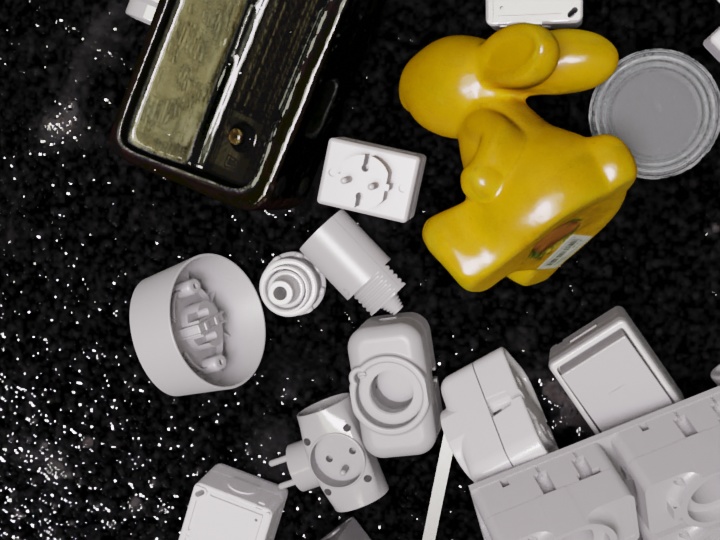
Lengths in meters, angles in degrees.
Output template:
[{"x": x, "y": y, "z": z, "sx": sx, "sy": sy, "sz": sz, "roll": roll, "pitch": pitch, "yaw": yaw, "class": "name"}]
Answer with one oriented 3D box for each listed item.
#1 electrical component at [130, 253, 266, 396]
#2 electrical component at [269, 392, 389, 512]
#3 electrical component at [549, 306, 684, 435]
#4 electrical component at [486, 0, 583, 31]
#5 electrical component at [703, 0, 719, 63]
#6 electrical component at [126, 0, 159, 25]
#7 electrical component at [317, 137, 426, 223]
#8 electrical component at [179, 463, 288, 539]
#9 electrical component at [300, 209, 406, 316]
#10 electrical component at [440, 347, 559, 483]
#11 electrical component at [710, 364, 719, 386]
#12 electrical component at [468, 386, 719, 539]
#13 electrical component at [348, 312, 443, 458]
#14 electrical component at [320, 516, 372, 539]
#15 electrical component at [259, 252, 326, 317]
[{"x": -0.118, "y": 0.041, "z": 0.778, "sx": 0.064, "sy": 0.099, "sz": 0.099, "roll": -16, "pitch": 95, "yaw": 19, "class": "electrical component"}, {"x": -0.029, "y": 0.141, "z": 0.799, "sx": 0.079, "sy": 0.044, "sz": 0.077, "roll": -21, "pitch": 94, "yaw": 13, "class": "electrical component"}, {"x": 0.181, "y": 0.083, "z": 0.740, "sx": 0.062, "sy": 0.061, "sz": 0.096, "roll": -35, "pitch": 90, "yaw": 14, "class": "electrical component"}, {"x": 0.116, "y": -0.208, "z": 0.711, "sx": 0.062, "sy": 0.061, "sz": 0.096, "roll": 0, "pitch": 98, "yaw": 11, "class": "electrical component"}, {"x": 0.255, "y": -0.177, "z": 0.695, "sx": 0.083, "sy": 0.047, "sz": 0.075, "roll": -44, "pitch": 88, "yaw": 14, "class": "electrical component"}, {"x": -0.142, "y": -0.198, "z": 0.775, "sx": 0.040, "sy": 0.040, "sz": 0.046, "roll": 23, "pitch": 96, "yaw": 7, "class": "electrical component"}, {"x": 0.005, "y": -0.062, "z": 0.746, "sx": 0.066, "sy": 0.077, "sz": 0.047, "roll": 13, "pitch": 101, "yaw": 9, "class": "electrical component"}, {"x": -0.099, "y": 0.203, "z": 0.813, "sx": 0.062, "sy": 0.061, "sz": 0.096, "roll": 19, "pitch": 101, "yaw": 8, "class": "electrical component"}, {"x": 0.000, "y": 0.000, "z": 0.773, "sx": 0.043, "sy": 0.043, "sz": 0.081, "roll": -44, "pitch": 89, "yaw": 14, "class": "electrical component"}, {"x": 0.095, "y": 0.110, "z": 0.745, "sx": 0.059, "sy": 0.095, "sz": 0.053, "roll": -30, "pitch": 136, "yaw": 14, "class": "electrical component"}, {"x": 0.271, "y": 0.087, "z": 0.732, "sx": 0.045, "sy": 0.045, "sz": 0.055, "roll": -25, "pitch": 93, "yaw": 14, "class": "electrical component"}, {"x": 0.177, "y": 0.161, "z": 0.702, "sx": 0.186, "sy": 0.060, "sz": 0.105, "roll": -21, "pitch": 129, "yaw": -4, "class": "electrical component"}, {"x": 0.026, "y": 0.083, "z": 0.772, "sx": 0.054, "sy": 0.059, "sz": 0.095, "roll": -8, "pitch": 97, "yaw": 12, "class": "electrical component"}, {"x": -0.035, "y": 0.246, "z": 0.799, "sx": 0.113, "sy": 0.078, "sz": 0.057, "roll": -39, "pitch": 87, "yaw": 14, "class": "electrical component"}, {"x": -0.052, "y": 0.013, "z": 0.775, "sx": 0.048, "sy": 0.062, "sz": 0.048, "roll": 1, "pitch": 96, "yaw": 7, "class": "electrical component"}]
